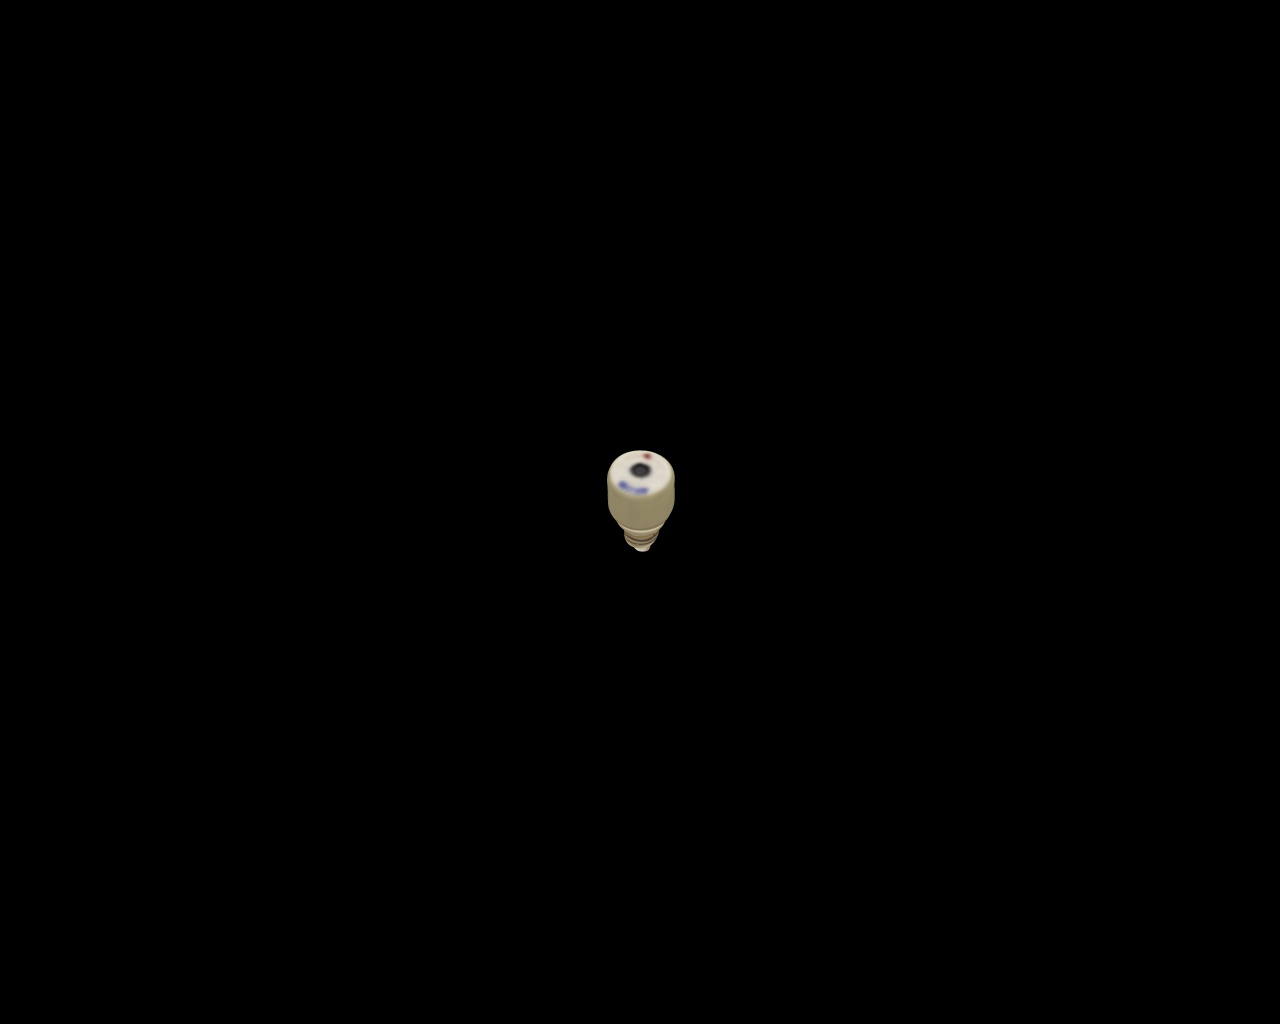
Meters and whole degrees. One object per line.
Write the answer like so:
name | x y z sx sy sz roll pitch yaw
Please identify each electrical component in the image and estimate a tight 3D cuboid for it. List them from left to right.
electrical component | 0.001 -0.003 0.650 0.040 0.040 0.078 0 -41 0
